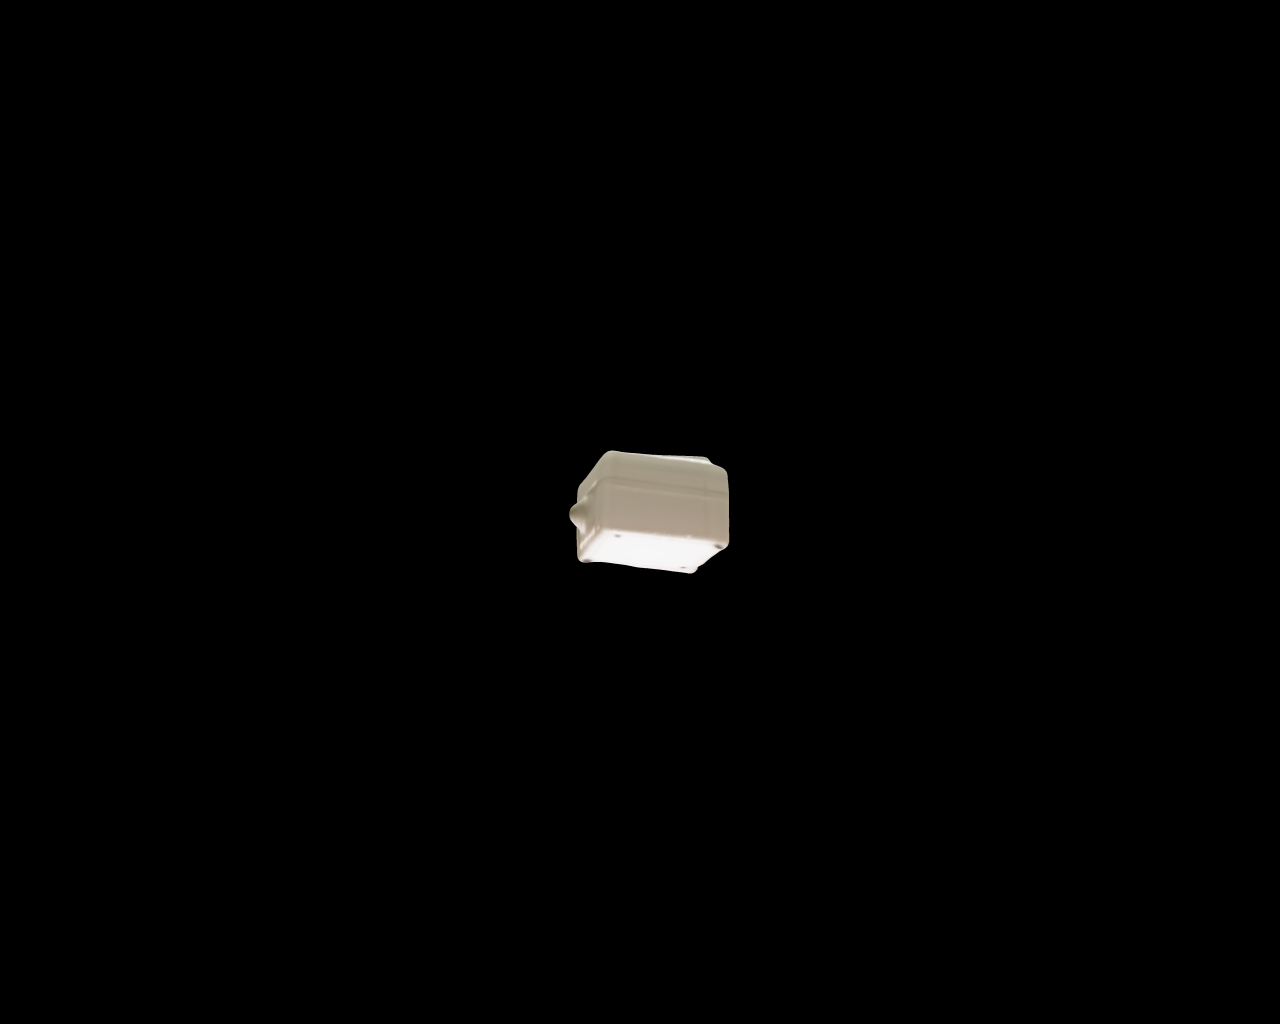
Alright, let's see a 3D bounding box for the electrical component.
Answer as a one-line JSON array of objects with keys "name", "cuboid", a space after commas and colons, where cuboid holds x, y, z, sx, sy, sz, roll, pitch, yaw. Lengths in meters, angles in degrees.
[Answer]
[{"name": "electrical component", "cuboid": [0.001, -0.003, 0.650, 0.096, 0.061, 0.061, 8, -24, -18]}]
